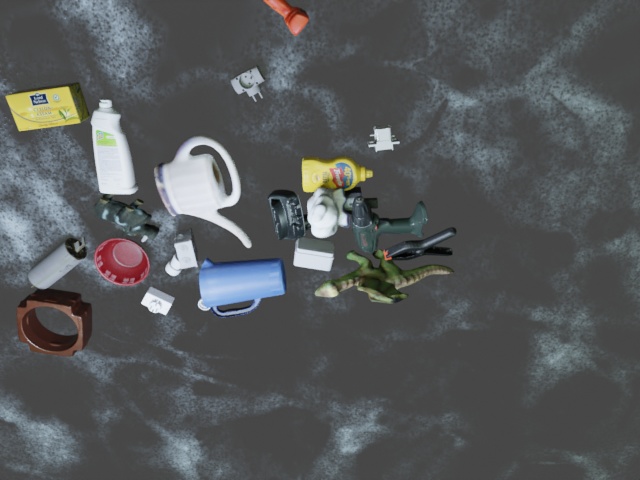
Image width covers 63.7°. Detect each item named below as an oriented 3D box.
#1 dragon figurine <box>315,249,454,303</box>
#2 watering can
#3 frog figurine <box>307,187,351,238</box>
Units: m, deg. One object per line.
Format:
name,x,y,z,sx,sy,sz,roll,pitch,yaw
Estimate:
dragon figurine,0.191,0.124,1.452,0.410,0.247,0.120,-2,112,3
watering can,-0.320,-0.114,1.416,0.224,0.106,0.341,-10,114,6
frog figurine,0.004,-0.068,1.361,0.123,0.161,0.135,20,114,25
